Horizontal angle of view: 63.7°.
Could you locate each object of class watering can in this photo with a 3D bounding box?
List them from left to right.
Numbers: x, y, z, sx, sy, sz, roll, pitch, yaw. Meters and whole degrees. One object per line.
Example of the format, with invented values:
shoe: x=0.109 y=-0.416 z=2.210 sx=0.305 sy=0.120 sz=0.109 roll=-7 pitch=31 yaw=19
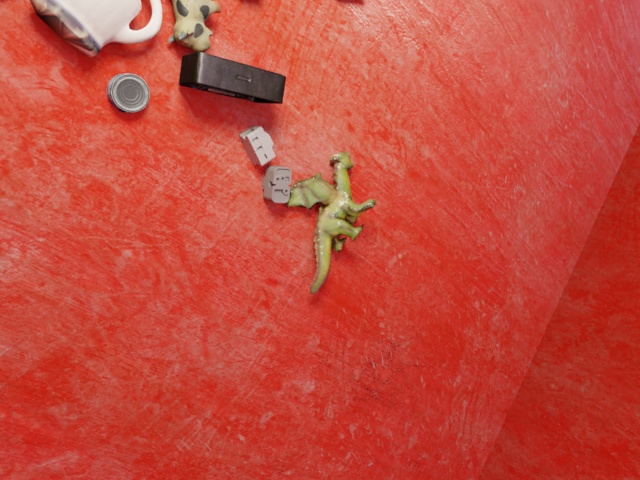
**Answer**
watering can: x=-0.472 y=-0.513 z=1.001 sx=0.342 sy=0.104 sz=0.226 roll=45 pitch=73 yaw=-36

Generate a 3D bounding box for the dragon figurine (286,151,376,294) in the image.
dragon figurine: x=0.004 y=-0.074 z=1.473 sx=0.241 sy=0.122 sz=0.414 roll=35 pitch=76 yaw=-18
